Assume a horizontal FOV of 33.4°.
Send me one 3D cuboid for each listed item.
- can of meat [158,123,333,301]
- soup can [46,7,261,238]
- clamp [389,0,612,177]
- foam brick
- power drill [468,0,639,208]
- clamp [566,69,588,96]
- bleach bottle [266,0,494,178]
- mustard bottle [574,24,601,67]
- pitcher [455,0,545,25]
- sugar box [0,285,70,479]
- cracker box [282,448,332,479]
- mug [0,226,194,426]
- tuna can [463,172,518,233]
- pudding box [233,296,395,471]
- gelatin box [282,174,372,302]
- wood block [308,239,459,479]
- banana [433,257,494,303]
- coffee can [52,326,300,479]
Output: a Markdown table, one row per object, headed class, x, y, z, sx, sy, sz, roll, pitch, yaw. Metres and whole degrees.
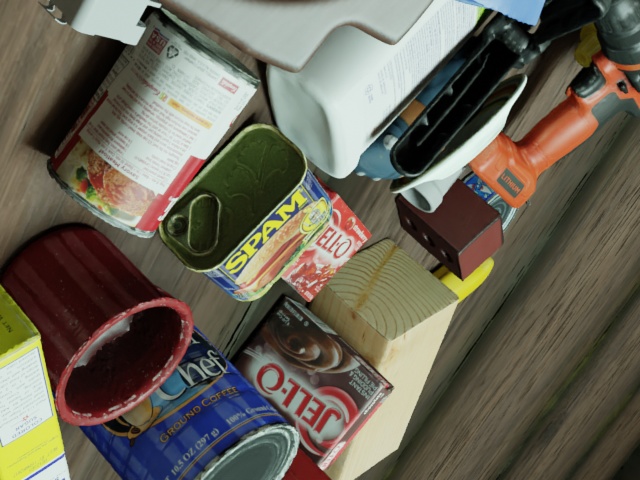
| class | x | y | z | sx | sy | sz | roll | pitch | yaw |
| --- | --- | --- | --- | --- | --- | --- | --- | --- | --- |
| can of meat | -0.045 | -0.014 | 0.698 | 0.102 | 0.057 | 0.084 | -46 | 156 | -3 |
| soup can | -0.087 | -0.062 | 0.560 | 0.102 | 0.069 | 0.068 | -53 | 152 | 9 |
| clamp | 0.118 | -0.124 | 0.687 | 0.165 | 0.036 | 0.209 | -41 | -172 | 26 |
| foam brick | 0.109 | -0.016 | 0.896 | 0.051 | 0.078 | 0.053 | -41 | 151 | -10 |
| power drill | 0.201 | -0.114 | 0.864 | 0.188 | 0.057 | 0.184 | -35 | 146 | 15 |
| clamp | 0.306 | -0.178 | 1.012 | 0.171 | 0.039 | 0.120 | -30 | 147 | -31 |
| bleach bottle | 0.076 | -0.156 | 0.684 | 0.250 | 0.068 | 0.102 | -44 | 159 | -16 |
| mustard bottle | 0.291 | -0.211 | 0.926 | 0.191 | 0.058 | 0.096 | -40 | 151 | -16 |
| pitcher | 0.105 | -0.240 | 0.537 | 0.149 | 0.145 | 0.243 | -101 | -145 | -69 |
| sugar box | -0.183 | 0.085 | 0.584 | 0.048 | 0.093 | 0.176 | -30 | 147 | -30 |
| cracker box | -0.069 | 0.234 | 0.869 | 0.072 | 0.164 | 0.214 | -29 | 148 | -36 |
| mug | -0.127 | 0.045 | 0.626 | 0.117 | 0.082 | 0.093 | -9 | 134 | -51 |
| tuna can | 0.146 | -0.024 | 0.986 | 0.086 | 0.034 | 0.086 | -35 | 150 | -24 |
| pudding box | -0.011 | 0.115 | 0.853 | 0.090 | 0.114 | 0.039 | -52 | 155 | 7 |
| gelatin box | -0.005 | 0.001 | 0.802 | 0.073 | 0.030 | 0.089 | -47 | 153 | -2 |
| wood block | 0.036 | 0.114 | 0.945 | 0.090 | 0.090 | 0.206 | -26 | 145 | -37 |
| banana | 0.109 | 0.067 | 1.048 | 0.197 | 0.037 | 0.069 | -37 | 150 | -21 |
| coffee can | -0.097 | 0.112 | 0.692 | 0.102 | 0.140 | 0.103 | -35 | 150 | -24 |
